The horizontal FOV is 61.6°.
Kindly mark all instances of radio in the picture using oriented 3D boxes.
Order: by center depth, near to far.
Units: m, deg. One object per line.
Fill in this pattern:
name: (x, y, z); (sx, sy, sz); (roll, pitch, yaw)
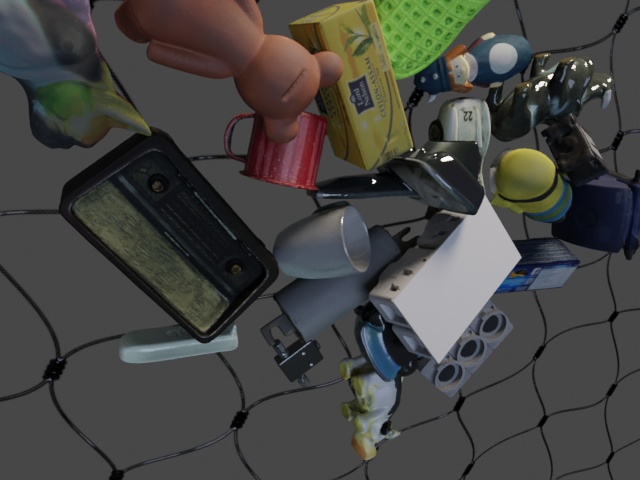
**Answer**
radio: (-0.157, -0.005, 0.600); (0.131, 0.073, 0.229); (-41, 121, -4)

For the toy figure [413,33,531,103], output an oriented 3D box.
toy figure: (0.193, -0.223, 0.685); (0.154, 0.058, 0.064); (-20, 77, -14)

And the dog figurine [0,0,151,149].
dog figurine: (-0.228, -0.190, 0.484); (0.191, 0.109, 0.219); (-49, 125, -4)

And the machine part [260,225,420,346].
machine part: (0.027, 0.056, 0.705); (0.243, 0.079, 0.079); (-34, 119, -8)

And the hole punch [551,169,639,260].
hole punch: (0.424, -0.045, 0.825); (0.092, 0.116, 0.142); (-9, 113, -12)

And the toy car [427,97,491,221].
toy car: (0.190, -0.091, 0.732); (0.073, 0.056, 0.201); (-12, 113, -20)

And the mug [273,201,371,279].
mug: (-0.001, -0.002, 0.660); (0.107, 0.109, 0.080); (-13, 140, 24)

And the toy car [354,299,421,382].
toy car: (0.104, 0.108, 0.741); (0.162, 0.103, 0.109); (-38, 111, -25)

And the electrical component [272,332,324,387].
electrical component: (-0.027, 0.163, 0.752); (0.063, 0.021, 0.093); (-34, 119, -9)

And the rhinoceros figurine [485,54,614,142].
rhinoceros figurine: (0.321, -0.195, 0.740); (0.190, 0.073, 0.112); (-24, 116, -14)

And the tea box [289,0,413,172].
tea box: (0.036, -0.173, 0.608); (0.068, 0.098, 0.169); (-29, 116, -12)

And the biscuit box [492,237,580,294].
biscuit box: (0.290, 0.039, 0.814); (0.203, 0.063, 0.059); (-2, 132, -23)

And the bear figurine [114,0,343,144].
bear figurine: (-0.085, -0.194, 0.526); (0.195, 0.132, 0.120); (31, 98, -31)

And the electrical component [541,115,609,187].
electrical component: (0.355, -0.114, 0.736); (0.048, 0.075, 0.119); (-31, 148, 33)

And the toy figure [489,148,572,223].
toy figure: (0.309, -0.075, 0.763); (0.180, 0.089, 0.082); (24, 65, -41)

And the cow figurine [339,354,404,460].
cow figurine: (0.085, 0.247, 0.811); (0.098, 0.068, 0.167); (-15, 116, -24)

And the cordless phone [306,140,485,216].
cordless phone: (0.085, -0.068, 0.643); (0.184, 0.147, 0.088); (-8, 103, -19)
